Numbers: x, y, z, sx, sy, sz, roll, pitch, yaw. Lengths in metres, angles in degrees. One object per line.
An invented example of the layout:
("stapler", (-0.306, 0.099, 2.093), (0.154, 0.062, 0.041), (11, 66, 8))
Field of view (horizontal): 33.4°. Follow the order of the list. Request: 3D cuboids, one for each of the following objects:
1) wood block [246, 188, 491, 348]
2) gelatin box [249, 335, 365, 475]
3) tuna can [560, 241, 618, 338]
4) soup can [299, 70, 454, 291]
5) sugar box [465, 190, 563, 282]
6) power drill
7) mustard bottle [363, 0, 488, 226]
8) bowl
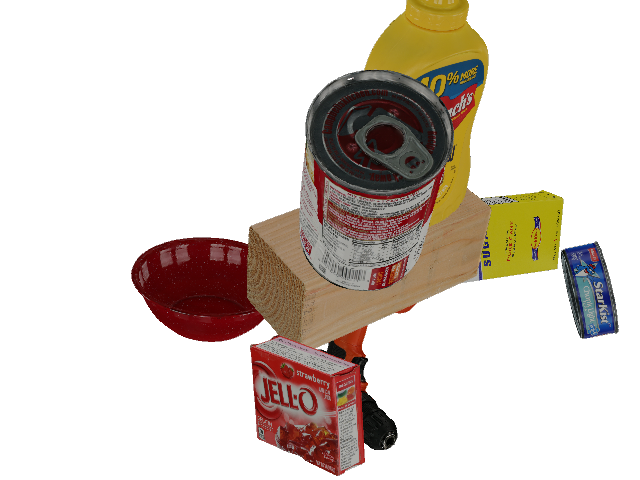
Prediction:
("wood block", (0.043, 0.012, 0.977), (0.205, 0.090, 0.091), (-21, 47, -28))
("gelatin box", (-0.011, 0.112, 0.738), (0.030, 0.073, 0.089), (-17, 21, -40))
("tuna can", (0.246, 0.046, 0.977), (0.034, 0.086, 0.086), (-12, -2, 9))
("soup can", (0.024, -0.026, 0.526), (0.068, 0.068, 0.102), (0, -29, -3))
("sugar box", (0.202, -0.003, 1.258), (0.175, 0.093, 0.048), (-8, 18, -28))
("power drill", (0.050, 0.130, 1.250), (0.057, 0.188, 0.185), (13, 13, -41))
("mustard bottle", (0.070, -0.097, 0.739), (0.096, 0.192, 0.058), (-19, 44, -28))
("bowl", (-0.114, 0.057, 1.102), (0.162, 0.055, 0.162), (5, 28, -3))
